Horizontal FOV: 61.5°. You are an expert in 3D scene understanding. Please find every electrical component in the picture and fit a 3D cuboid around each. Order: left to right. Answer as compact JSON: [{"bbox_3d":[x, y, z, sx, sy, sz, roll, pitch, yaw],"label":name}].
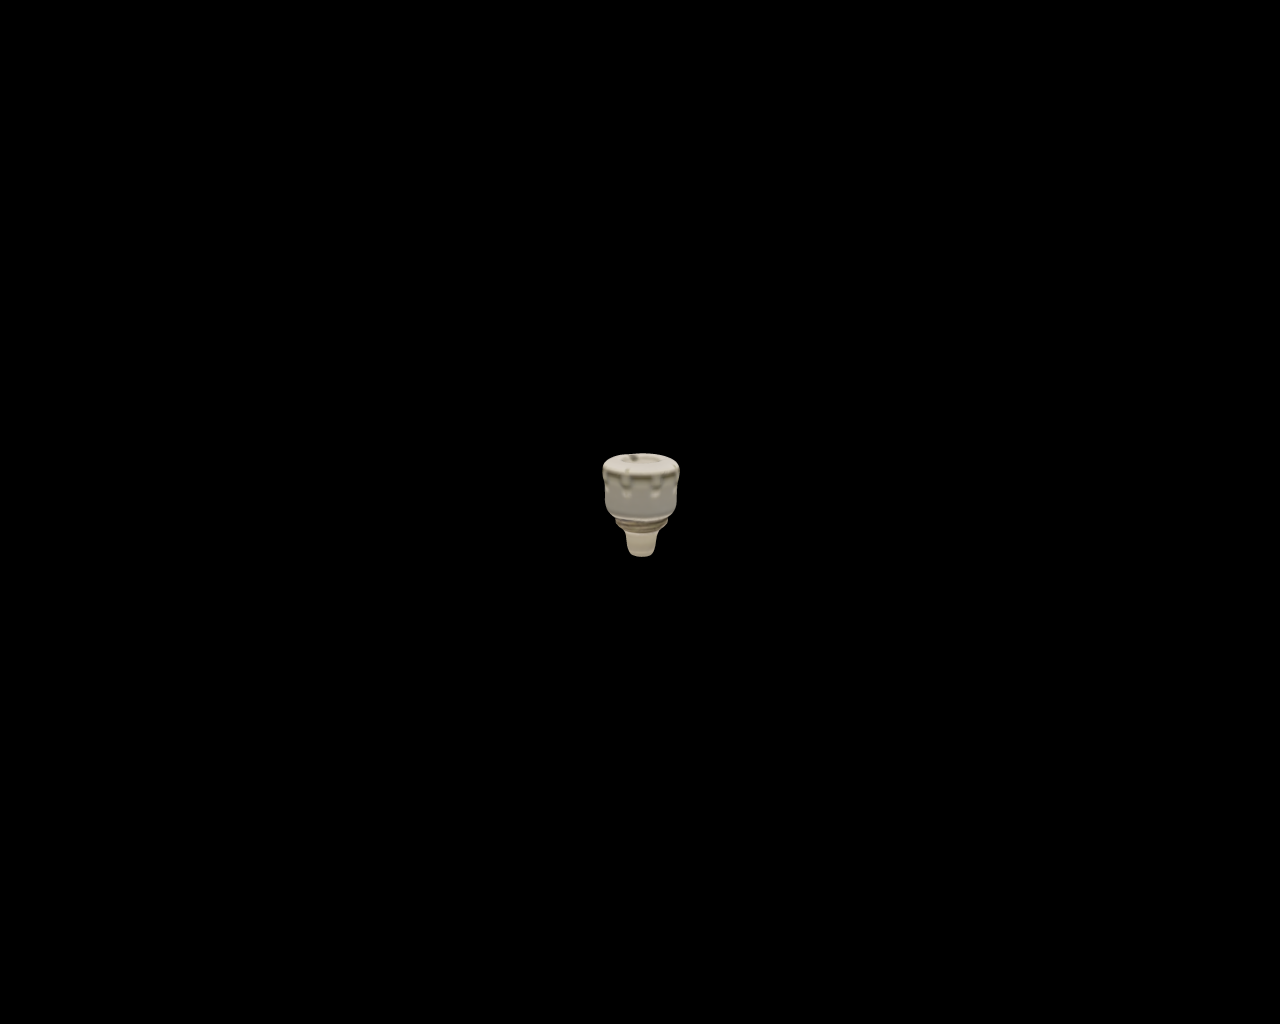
[{"bbox_3d":[0.001,-0.003,0.650,0.048,0.062,0.048,0,15,0],"label":"electrical component"}]
